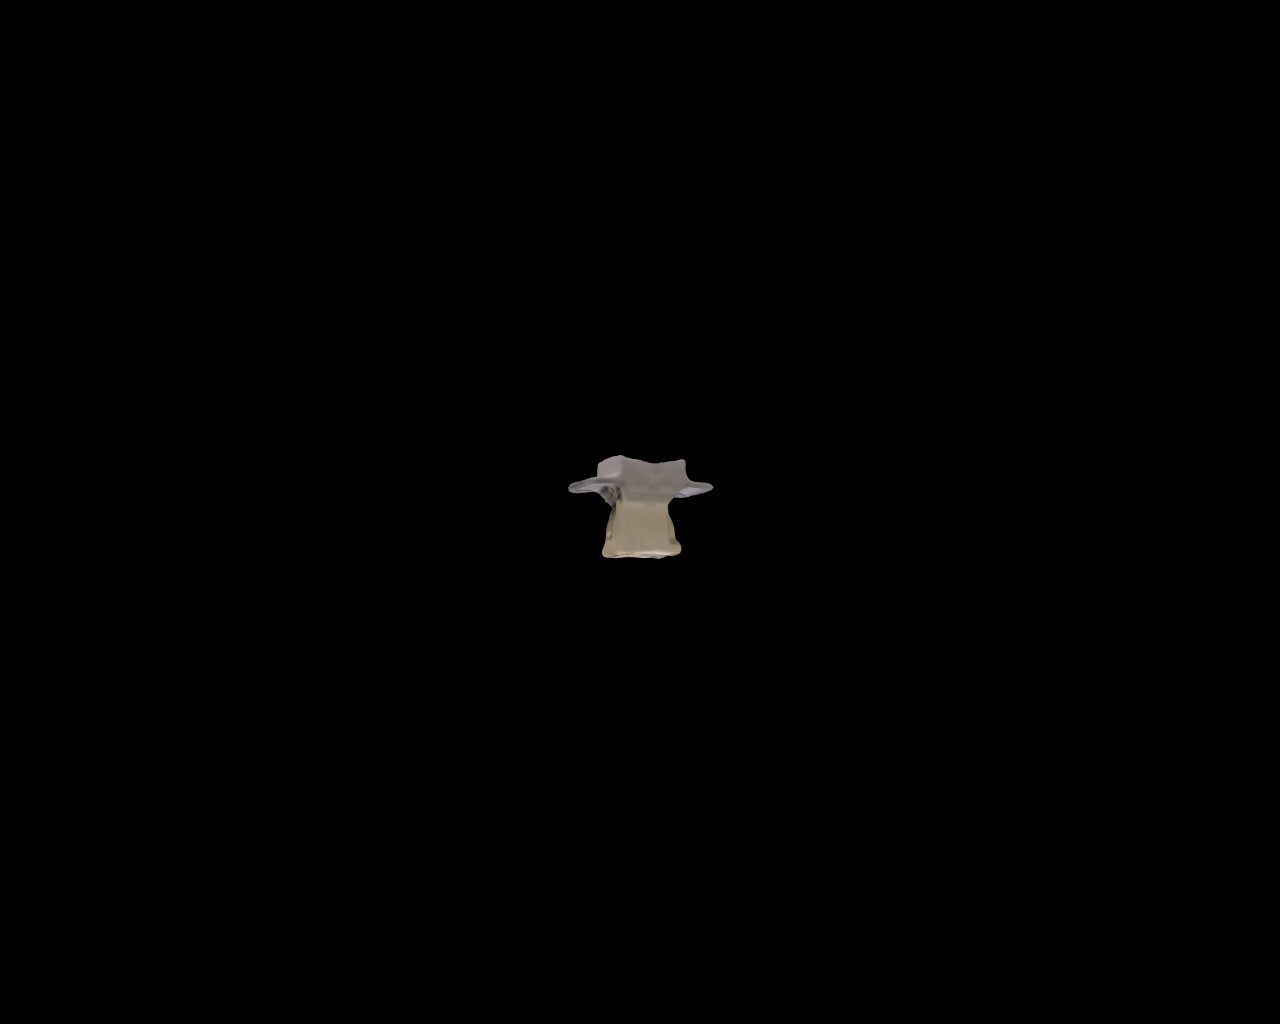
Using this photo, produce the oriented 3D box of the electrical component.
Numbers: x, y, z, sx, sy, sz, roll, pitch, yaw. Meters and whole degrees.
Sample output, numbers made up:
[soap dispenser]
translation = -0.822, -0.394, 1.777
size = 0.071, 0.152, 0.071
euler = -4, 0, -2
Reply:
[electrical component]
translation = 0.001, -0.003, 0.650
size = 0.081, 0.063, 0.042
euler = 3, -7, -22
